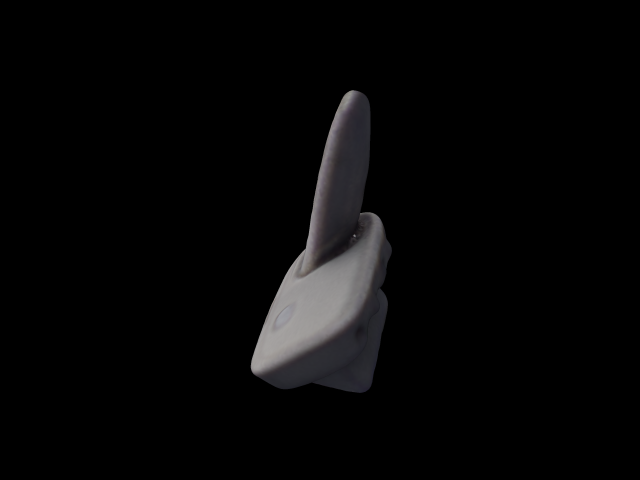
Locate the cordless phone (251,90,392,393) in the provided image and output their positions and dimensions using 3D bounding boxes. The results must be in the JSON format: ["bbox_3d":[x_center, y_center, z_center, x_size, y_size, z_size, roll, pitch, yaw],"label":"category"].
[{"bbox_3d":[0.004,0.001,0.400,0.094,0.185,0.147,5,36,7],"label":"cordless phone"}]
